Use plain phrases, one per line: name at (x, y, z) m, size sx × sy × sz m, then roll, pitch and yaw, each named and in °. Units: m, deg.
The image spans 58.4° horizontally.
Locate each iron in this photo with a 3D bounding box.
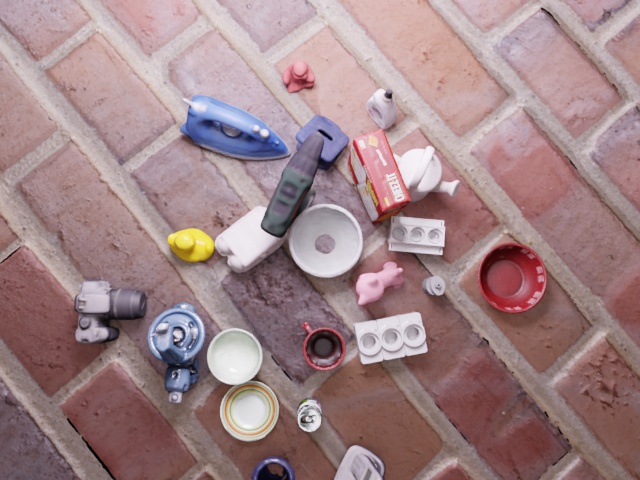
iron at (-0.189, -0.257, 1.296) m, size 0.258 × 0.141 × 0.119 m, roll 19°, pitch 84°, yaw 1°

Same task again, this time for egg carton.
egg carton at (-0.157, 0.000, 1.306) m, size 0.150 × 0.069 × 0.107 m, roll -39°, pitch 86°, yaw -5°

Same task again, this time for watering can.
watering can at (0.226, -0.149, 1.271) m, size 0.173 × 0.194 × 0.101 m, roll 6°, pitch 84°, yaw -1°

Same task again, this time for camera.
camera at (-0.461, 0.158, 1.265) m, size 0.137 × 0.101 × 0.143 m, roll 1°, pitch 84°, yaw -1°

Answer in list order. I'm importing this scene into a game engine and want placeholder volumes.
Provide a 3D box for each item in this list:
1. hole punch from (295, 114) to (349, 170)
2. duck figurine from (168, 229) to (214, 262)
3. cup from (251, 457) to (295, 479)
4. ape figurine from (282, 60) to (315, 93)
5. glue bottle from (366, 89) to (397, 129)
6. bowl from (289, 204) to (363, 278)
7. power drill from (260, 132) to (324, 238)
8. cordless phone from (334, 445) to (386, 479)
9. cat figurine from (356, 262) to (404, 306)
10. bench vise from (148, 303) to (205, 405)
hole punch at (0.005, -0.233, 1.325) m, size 0.108 × 0.091 × 0.101 m, roll 37°, pitch 84°, yaw 2°
duck figurine at (-0.294, 0.009, 1.293) m, size 0.104 × 0.086 × 0.077 m, roll 14°, pitch 84°, yaw 0°
cup at (-0.094, 0.521, 1.241) m, size 0.091 × 0.095 × 0.118 m, roll -19°, pitch 85°, yaw -3°
ape figurine at (-0.048, -0.391, 1.340) m, size 0.078 × 0.092 × 0.076 m, roll 20°, pitch 84°, yaw 1°
glue bottle at (0.145, -0.308, 1.296) m, size 0.037 × 0.173 × 0.078 m, roll -43°, pitch 86°, yaw -5°
bowl at (0.012, 0.005, 1.308) m, size 0.167 × 0.074 × 0.167 m, roll 0°, pitch 84°, yaw -2°
power drill at (-0.055, -0.109, 1.251) m, size 0.075 × 0.208 × 0.230 m, roll 25°, pitch 84°, yaw 2°
cordless phone at (0.084, 0.526, 1.200) m, size 0.094 × 0.185 × 0.148 m, roll 22°, pitch 84°, yaw 1°
cat figurine at (0.130, 0.096, 1.281) m, size 0.128 × 0.117 × 0.067 m, roll -28°, pitch 85°, yaw -4°
bench vise at (-0.294, 0.237, 1.202) m, size 0.121 × 0.219 × 0.207 m, roll -18°, pitch 85°, yaw -3°
